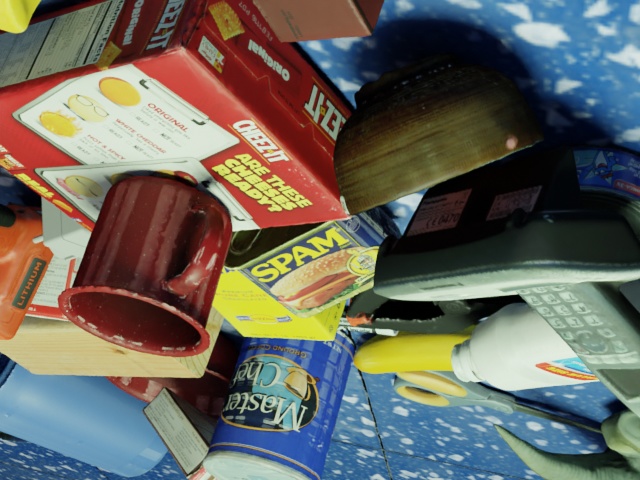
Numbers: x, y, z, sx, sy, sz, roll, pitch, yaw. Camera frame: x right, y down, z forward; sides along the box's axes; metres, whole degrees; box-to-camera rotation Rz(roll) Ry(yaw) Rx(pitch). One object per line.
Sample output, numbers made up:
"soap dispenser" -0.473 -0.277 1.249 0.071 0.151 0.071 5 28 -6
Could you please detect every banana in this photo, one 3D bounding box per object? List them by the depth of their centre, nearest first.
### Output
"banana" 0.102 0.095 0.882 0.198 0.037 0.069 -2 147 32

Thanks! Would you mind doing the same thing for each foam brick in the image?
"foam brick" -0.006 -0.137 0.495 0.053 0.051 0.078 2 149 29

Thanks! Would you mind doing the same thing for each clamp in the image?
"clamp" 0.096 0.026 0.758 0.210 0.036 0.164 -10 142 36

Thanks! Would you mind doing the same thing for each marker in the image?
"marker" 0.008 0.066 0.901 0.121 0.020 0.020 3 150 24

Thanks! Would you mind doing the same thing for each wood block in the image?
"wood block" -0.192 0.061 0.930 0.206 0.090 0.090 -4 146 35

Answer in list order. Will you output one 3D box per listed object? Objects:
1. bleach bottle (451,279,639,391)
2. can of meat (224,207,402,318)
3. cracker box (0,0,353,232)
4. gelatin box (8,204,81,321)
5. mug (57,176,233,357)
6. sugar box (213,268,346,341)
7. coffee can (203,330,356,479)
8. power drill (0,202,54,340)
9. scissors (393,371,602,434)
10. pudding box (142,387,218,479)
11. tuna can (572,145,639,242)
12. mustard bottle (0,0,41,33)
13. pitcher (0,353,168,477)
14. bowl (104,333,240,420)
"bleach bottle" 0.198 0.058 0.683 0.251 0.068 0.102 -19 151 40
"can of meat" -0.005 0.001 0.721 0.102 0.057 0.083 -27 138 21
"cracker box" -0.101 -0.072 0.651 0.214 0.072 0.164 -6 146 36
"gelatin box" -0.224 0.018 0.866 0.073 0.089 0.030 5 171 20
"mug" -0.094 0.012 0.634 0.093 0.081 0.117 28 150 -26
"sugar box" -0.060 0.019 0.823 0.093 0.048 0.176 -1 149 32
"coffee can" -0.034 0.147 0.944 0.103 0.140 0.103 13 153 7
"power drill" -0.274 0.022 0.763 0.057 0.184 0.187 23 175 19
"scissors" 0.154 0.152 0.983 0.201 0.016 0.096 23 154 -12
"pudding box" -0.110 0.198 1.015 0.090 0.039 0.114 42 177 -41
"tuna can" 0.165 -0.020 0.635 0.086 0.033 0.086 13 153 7
"mustard bottle" -0.241 -0.173 0.553 0.191 0.058 0.096 18 153 -1
"pitcher" -0.275 0.168 1.133 0.149 0.145 0.242 14 161 46
"bowl" -0.132 0.121 1.043 0.162 0.055 0.162 13 153 7
